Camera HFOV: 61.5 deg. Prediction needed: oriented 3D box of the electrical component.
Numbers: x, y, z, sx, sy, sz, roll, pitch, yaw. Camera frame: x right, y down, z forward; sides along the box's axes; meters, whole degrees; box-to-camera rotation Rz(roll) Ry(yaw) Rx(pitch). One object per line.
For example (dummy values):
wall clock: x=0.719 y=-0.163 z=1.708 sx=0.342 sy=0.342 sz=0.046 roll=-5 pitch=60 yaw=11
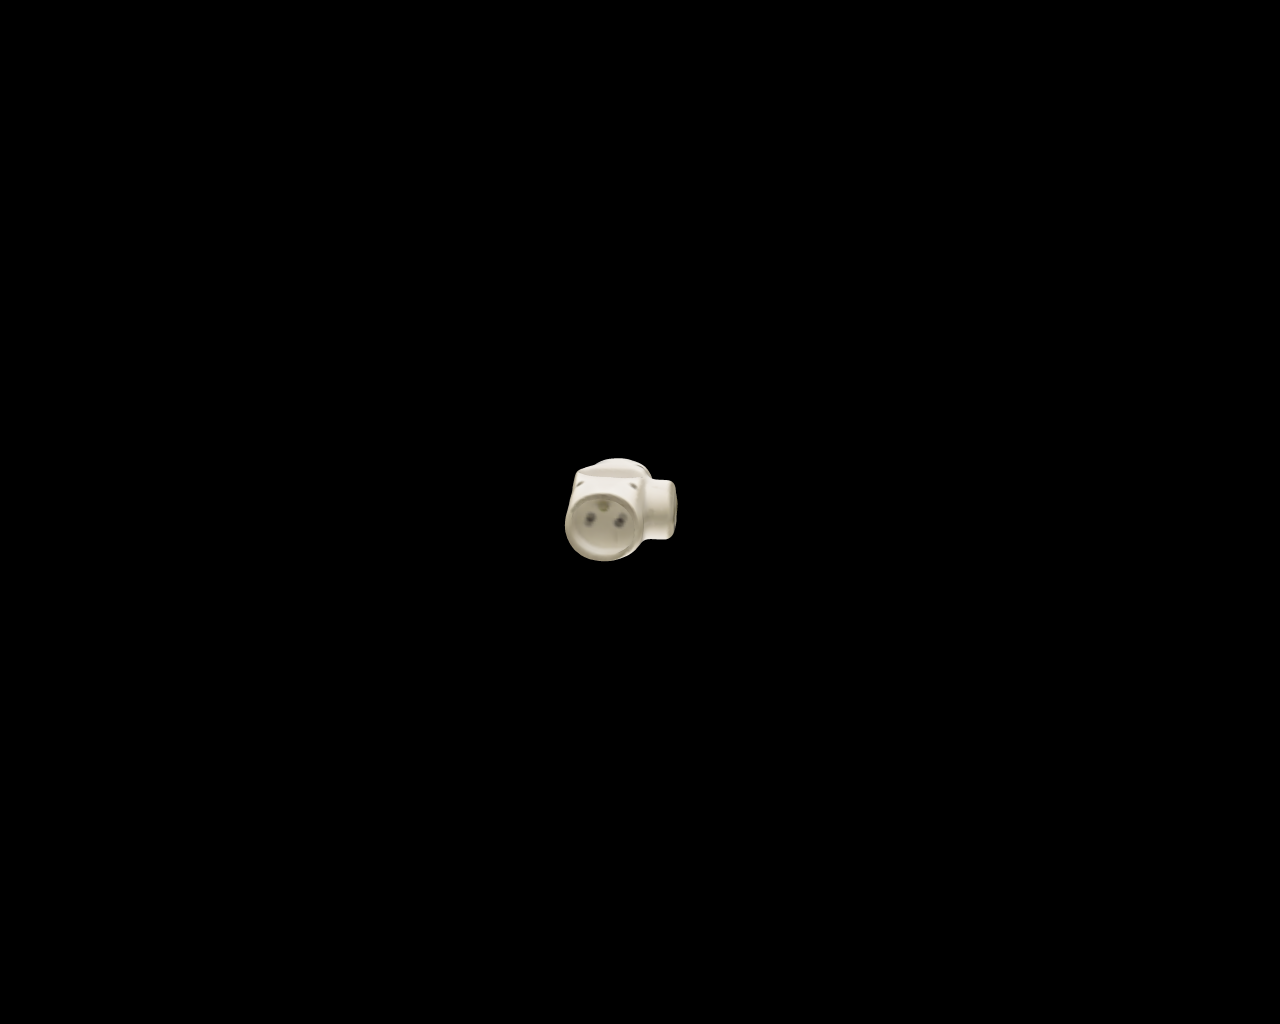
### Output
electrical component: x=0.001 y=-0.003 z=0.650 sx=0.079 sy=0.043 sz=0.077 roll=2 pitch=18 yaw=7
